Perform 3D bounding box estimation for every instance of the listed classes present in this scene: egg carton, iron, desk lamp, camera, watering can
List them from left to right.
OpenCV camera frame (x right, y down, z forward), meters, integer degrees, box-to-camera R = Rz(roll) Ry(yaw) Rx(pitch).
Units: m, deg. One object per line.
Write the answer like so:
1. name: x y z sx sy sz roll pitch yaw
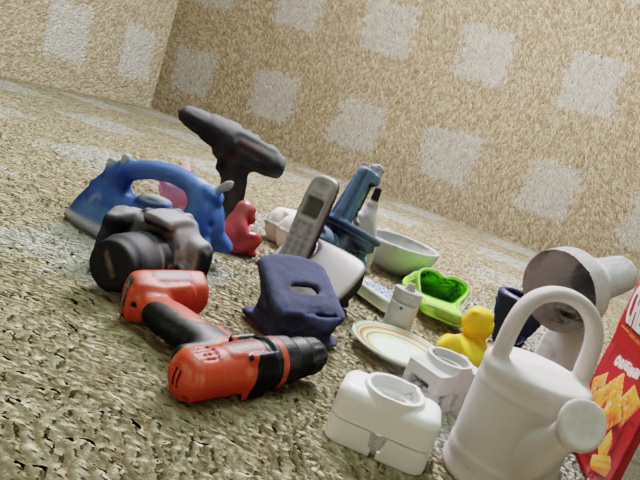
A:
1. camera: -0.219 0.008 0.695 0.143 0.101 0.137 22 12 17
2. iron: -0.250 -0.057 0.843 0.258 0.141 0.119 20 12 7
3. egg carton: -0.038 -0.017 1.177 0.151 0.069 0.107 10 15 -38
4. watering can: 0.194 0.137 0.513 0.101 0.194 0.172 13 13 -26
5. desk lamp: 0.387 0.117 0.863 0.204 0.213 0.117 10 15 -38

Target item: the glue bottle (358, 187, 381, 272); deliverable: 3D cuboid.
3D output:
1. glue bottle: 0.088 -0.024 1.148 0.078 0.173 0.037 17 12 -6

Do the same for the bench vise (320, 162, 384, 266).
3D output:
1. bench vise: 0.048 -0.032 1.005 0.121 0.220 0.208 22 12 16

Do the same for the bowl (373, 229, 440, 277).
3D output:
1. bowl: 0.170 0.036 1.245 0.167 0.075 0.167 18 12 -4

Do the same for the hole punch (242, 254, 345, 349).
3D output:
1. hole punch: -0.025 0.076 0.709 0.109 0.091 0.100 10 14 -37

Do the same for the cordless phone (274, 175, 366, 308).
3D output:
1. cordless phone: 0.008 0.003 0.864 0.147 0.185 0.094 25 13 29

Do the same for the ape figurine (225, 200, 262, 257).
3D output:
1. ape figurine: -0.136 -0.024 0.994 0.076 0.092 0.077 10 14 -35

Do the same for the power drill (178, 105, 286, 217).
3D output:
1. power drill: -0.190 -0.134 1.132 0.230 0.208 0.075 13 13 -25

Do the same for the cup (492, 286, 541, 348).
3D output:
1. cup: 0.332 0.140 0.967 0.091 0.095 0.118 21 12 11

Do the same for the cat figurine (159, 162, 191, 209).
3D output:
1. cat figurine: -0.235 -0.076 1.014 0.128 0.118 0.067 11 14 -34

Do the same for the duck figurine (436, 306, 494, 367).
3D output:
1. duck figurine: 0.217 0.136 0.824 0.077 0.086 0.105 28 15 39
